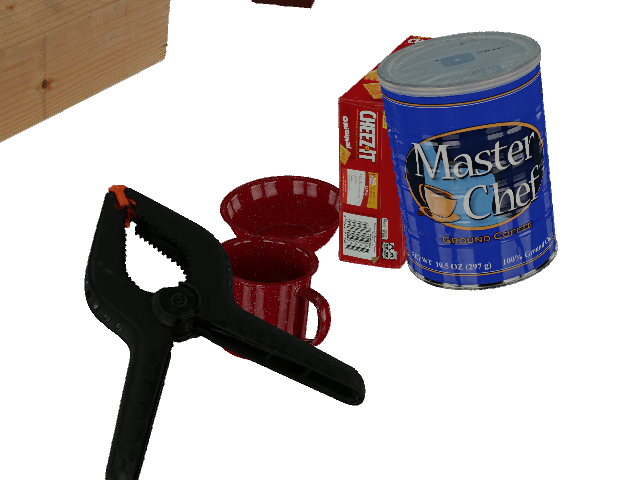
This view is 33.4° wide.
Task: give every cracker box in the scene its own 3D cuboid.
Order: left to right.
[{"bbox_3d":[0.085,-0.092,1.039,0.072,0.164,0.213,10,28,21],"label":"cracker box"}]

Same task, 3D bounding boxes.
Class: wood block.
[{"bbox_3d":[-0.232,-0.177,0.926,0.090,0.091,0.205,30,42,21],"label":"wood block"}]

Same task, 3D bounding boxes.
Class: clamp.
[{"bbox_3d":[-0.077,0.048,0.666,0.164,0.210,0.036,-13,-32,-20],"label":"clamp"}]

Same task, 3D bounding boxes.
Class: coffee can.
[{"bbox_3d":[0.098,-0.053,0.697,0.103,0.140,0.103,-9,26,4],"label":"coffee can"}]

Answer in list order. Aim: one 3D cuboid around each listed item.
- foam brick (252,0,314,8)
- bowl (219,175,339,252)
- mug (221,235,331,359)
[{"bbox_3d":[-0.028,-0.233,0.852,0.053,0.051,0.078,8,-38,12],"label":"foam brick"},{"bbox_3d":[-0.044,-0.021,1.337,0.162,0.055,0.162,-1,31,0],"label":"bowl"},{"bbox_3d":[-0.041,0.055,0.926,0.117,0.081,0.093,20,30,28],"label":"mug"}]
